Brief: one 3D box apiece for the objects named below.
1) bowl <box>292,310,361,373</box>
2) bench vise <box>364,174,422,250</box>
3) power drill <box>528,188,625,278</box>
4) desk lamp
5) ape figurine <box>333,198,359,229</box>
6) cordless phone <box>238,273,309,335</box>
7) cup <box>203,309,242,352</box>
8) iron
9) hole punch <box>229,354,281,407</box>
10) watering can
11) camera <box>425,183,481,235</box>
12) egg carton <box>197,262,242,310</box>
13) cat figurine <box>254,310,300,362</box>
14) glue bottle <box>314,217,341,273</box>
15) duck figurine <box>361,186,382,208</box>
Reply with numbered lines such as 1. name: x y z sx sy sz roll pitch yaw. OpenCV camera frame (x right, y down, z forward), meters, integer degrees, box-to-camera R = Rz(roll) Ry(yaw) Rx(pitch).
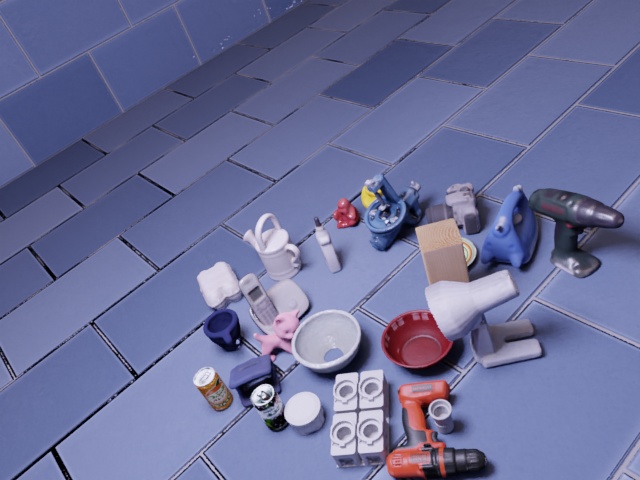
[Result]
1. bowl: 0.022 0.247 1.325 0.167 0.075 0.167 -13 39 11
2. bench vise: 0.185 -0.109 1.549 0.121 0.220 0.208 6 46 31
3. power drill: 0.569 -0.020 1.275 0.076 0.209 0.228 -34 40 -15
4. desk lamp: 0.332 0.157 1.173 0.203 0.214 0.118 -14 39 9
5. ape figurine: 0.075 -0.083 1.673 0.076 0.092 0.077 -36 41 -17
6. cordless phone: -0.119 0.137 1.430 0.148 0.185 0.093 -41 42 -23
7. cup: -0.229 0.241 1.432 0.092 0.095 0.117 -30 39 -10
8. iron: 0.473 -0.054 1.413 0.118 0.142 0.259 7 46 31
9. hole punch: -0.157 0.312 1.319 0.108 0.091 0.101 -23 38 -2
10. watering can: -0.134 0.013 1.576 0.172 0.194 0.101 -6 41 19
11. camera: 0.353 -0.086 1.540 0.136 0.101 0.143 -11 40 13
12. egg carton: -0.283 0.128 1.611 0.107 0.069 0.150 -30 39 -10
13. cat figurine: -0.097 0.221 1.375 0.128 0.118 0.067 -21 38 1
14. glue bottle: 0.014 0.005 1.532 0.037 0.173 0.078 -23 38 -2
15. duck figurine: 0.158 -0.144 1.710 0.077 0.086 0.104 -32 39 -12
